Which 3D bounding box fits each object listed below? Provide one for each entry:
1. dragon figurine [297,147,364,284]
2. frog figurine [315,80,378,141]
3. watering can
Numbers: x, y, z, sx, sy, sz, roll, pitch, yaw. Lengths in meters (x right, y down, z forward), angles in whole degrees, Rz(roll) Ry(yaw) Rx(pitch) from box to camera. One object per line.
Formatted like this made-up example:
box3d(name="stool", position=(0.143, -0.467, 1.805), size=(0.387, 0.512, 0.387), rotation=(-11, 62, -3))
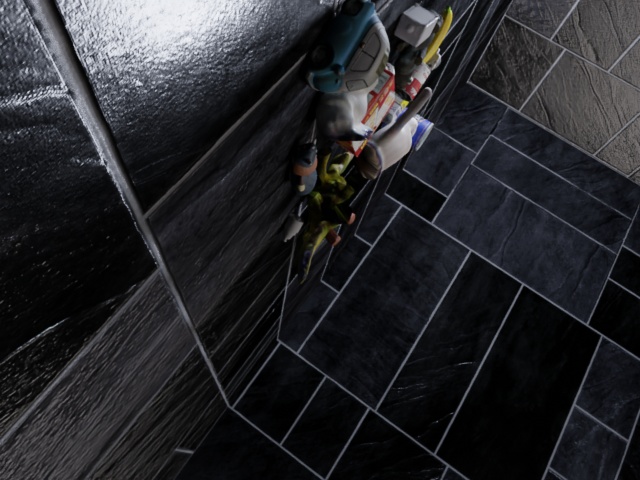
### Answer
box3d(name="dragon figurine", position=(0.004, -0.062, 1.231), size=(0.239, 0.122, 0.417), rotation=(115, -2, -68))
box3d(name="frog figurine", position=(0.048, -0.267, 0.959), size=(0.139, 0.122, 0.157), rotation=(-28, 116, -55))
box3d(name="watering can", position=(0.211, -0.301, 1.528), size=(0.227, 0.105, 0.341), rotation=(-38, 166, -20))
